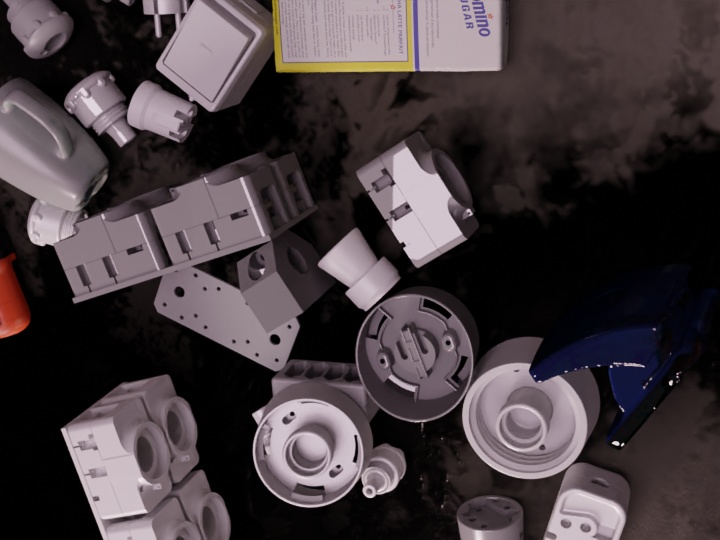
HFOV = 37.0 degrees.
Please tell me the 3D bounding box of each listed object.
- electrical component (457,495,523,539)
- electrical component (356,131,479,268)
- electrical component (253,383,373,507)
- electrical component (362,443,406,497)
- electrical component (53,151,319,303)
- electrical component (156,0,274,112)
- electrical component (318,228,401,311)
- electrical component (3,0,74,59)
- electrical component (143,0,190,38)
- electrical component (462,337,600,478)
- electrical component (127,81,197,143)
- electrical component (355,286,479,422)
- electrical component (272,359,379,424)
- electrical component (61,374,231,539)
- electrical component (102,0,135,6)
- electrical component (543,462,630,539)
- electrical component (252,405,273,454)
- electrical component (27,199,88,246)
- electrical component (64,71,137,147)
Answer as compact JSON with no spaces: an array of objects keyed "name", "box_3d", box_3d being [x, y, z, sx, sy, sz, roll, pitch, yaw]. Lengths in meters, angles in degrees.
[{"name":"electrical component","box_3d":[0.111,0.223,0.903,0.055,0.055,0.047,0,110,18]},{"name":"electrical component","box_3d":[0.049,-0.058,0.839,0.056,0.050,0.089,-31,94,24]},{"name":"electrical component","box_3d":[-0.039,0.143,0.882,0.099,0.064,0.099,1,98,7]},{"name":"electrical component","box_3d":[0.017,0.174,0.914,0.035,0.061,0.035,5,108,17]},{"name":"electrical component","box_3d":[-0.143,-0.040,0.878,0.186,0.105,0.060,-17,100,22]},{"name":"electrical component","box_3d":[-0.115,-0.171,0.853,0.062,0.061,0.096,39,114,4]},{"name":"electrical component","box_3d":[0.000,0.000,0.876,0.055,0.045,0.045,46,114,0]},{"name":"electrical component","box_3d":[-0.275,-0.212,0.904,0.062,0.048,0.048,47,114,8]},{"name":"electrical component","box_3d":[-0.155,-0.224,0.857,0.066,0.047,0.076,3,107,17]},{"name":"electrical component","box_3d":[0.134,0.114,0.858,0.108,0.060,0.108,5,108,17]},{"name":"electrical component","box_3d":[-0.164,-0.130,0.894,0.046,0.040,0.040,23,112,4]},{"name":"electrical component","box_3d":[0.048,0.064,0.869,0.099,0.064,0.099,5,108,17]},{"name":"electrical component","box_3d":[-0.027,0.122,0.921,0.083,0.047,0.075,2,107,18]},{"name":"electrical component","box_3d":[-0.182,0.200,0.964,0.060,0.105,0.186,-13,102,21]},{"name":"electrical component","box_3d":[-0.212,-0.236,0.880,0.061,0.035,0.035,32,113,4]},{"name":"electrical component","box_3d":[0.181,0.209,0.872,0.054,0.059,0.095,18,111,12]},{"name":"electrical component","box_3d":[-0.072,0.149,0.946,0.048,0.048,0.062,-32,87,24]},{"name":"electrical component","box_3d":[-0.258,-0.040,0.951,0.062,0.048,0.048,15,110,6]},{"name":"electrical component","box_3d":[-0.215,-0.133,0.907,0.048,0.048,0.062,-34,100,24]}]
